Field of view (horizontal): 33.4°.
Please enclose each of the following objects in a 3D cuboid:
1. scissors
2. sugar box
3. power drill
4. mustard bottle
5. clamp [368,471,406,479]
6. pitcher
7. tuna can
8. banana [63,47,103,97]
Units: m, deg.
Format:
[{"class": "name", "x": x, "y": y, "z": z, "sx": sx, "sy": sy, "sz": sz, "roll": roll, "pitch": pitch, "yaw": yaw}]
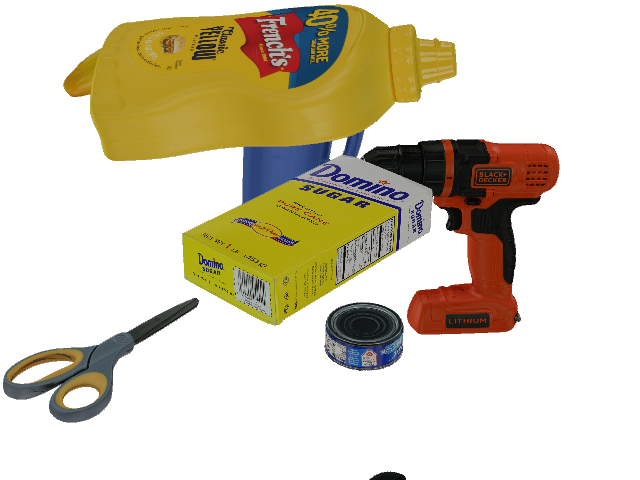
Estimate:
[{"class": "scissors", "x": -0.165, "y": 0.100, "z": 0.902, "sx": 0.201, "sy": 0.016, "sz": 0.096, "roll": -17, "pitch": 38, "yaw": -34}, {"class": "sugar box", "x": -0.006, "y": -0.007, "z": 0.785, "sx": 0.093, "sy": 0.048, "sz": 0.175, "roll": 25, "pitch": 41, "yaw": 34}, {"class": "power drill", "x": 0.124, "y": -0.004, "z": 1.001, "sx": 0.184, "sy": 0.188, "sz": 0.057, "roll": 0, "pitch": 25, "yaw": -4}, {"class": "mustard bottle", "x": -0.023, "y": -0.090, "z": 0.580, "sx": 0.192, "sy": 0.058, "sz": 0.096, "roll": -3, "pitch": 41, "yaw": 9}, {"class": "clamp", "x": -0.028, "y": 0.204, "z": 0.635, "sx": 0.210, "sy": 0.036, "sz": 0.164, "roll": -5, "pitch": 28, "yaw": 2}, {"class": "pitcher", "x": -0.033, "y": -0.135, "z": 1.424, "sx": 0.144, "sy": 0.243, "sz": 0.149, "roll": -4, "pitch": 24, "yaw": -22}, {"class": "tuna can", "x": 0.047, "y": 0.103, "z": 1.158, "sx": 0.086, "sy": 0.034, "sz": 0.086, "roll": 0, "pitch": 29, "yaw": 0}, {"class": "banana", "x": -0.130, "y": -0.162, "z": 0.959, "sx": 0.197, "sy": 0.069, "sz": 0.037, "roll": -1, "pitch": -33, "yaw": -4}]
